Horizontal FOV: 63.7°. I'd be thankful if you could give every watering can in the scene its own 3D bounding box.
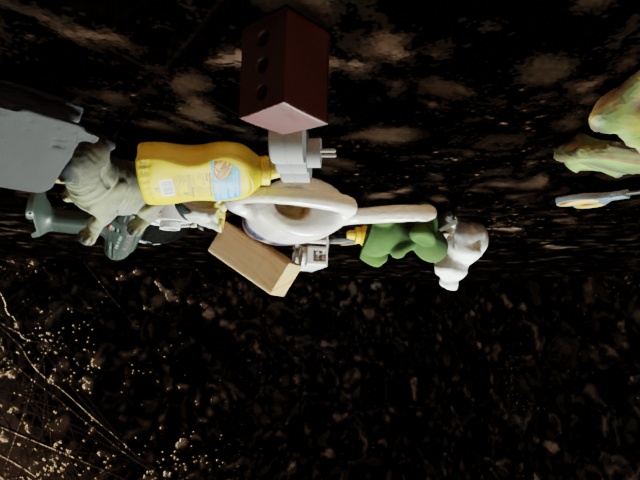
[{"bbox_3d":[0.003,-0.044,0.884,0.347,0.105,0.223,6,171,-19],"label":"watering can"}]

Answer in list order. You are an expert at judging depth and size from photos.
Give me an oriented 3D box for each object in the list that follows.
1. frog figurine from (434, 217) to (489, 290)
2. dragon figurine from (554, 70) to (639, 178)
[{"bbox_3d":[0.323,0.033,1.172,0.123,0.161,0.136,1,170,-9],"label":"frog figurine"},{"bbox_3d":[0.407,-0.087,0.602,0.244,0.122,0.407,22,180,34],"label":"dragon figurine"}]
